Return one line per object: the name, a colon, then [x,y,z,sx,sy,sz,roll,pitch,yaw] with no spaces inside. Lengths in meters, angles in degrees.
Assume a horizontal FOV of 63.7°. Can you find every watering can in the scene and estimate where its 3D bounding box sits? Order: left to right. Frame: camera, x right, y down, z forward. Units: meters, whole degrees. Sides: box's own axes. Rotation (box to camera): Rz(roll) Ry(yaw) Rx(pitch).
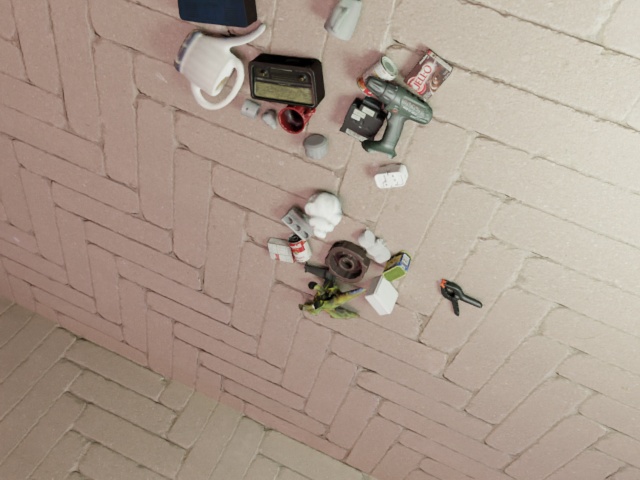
watering can: [-0.323,-0.575,1.609,0.224,0.106,0.341,36,121,-4]

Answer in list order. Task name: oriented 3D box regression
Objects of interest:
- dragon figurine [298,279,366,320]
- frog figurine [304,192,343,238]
dragon figurine: [0.073,0.263,2.118,0.408,0.124,0.239,-7,150,38]
frog figurine: [0.005,-0.091,1.804,0.137,0.163,0.120,29,133,1]
